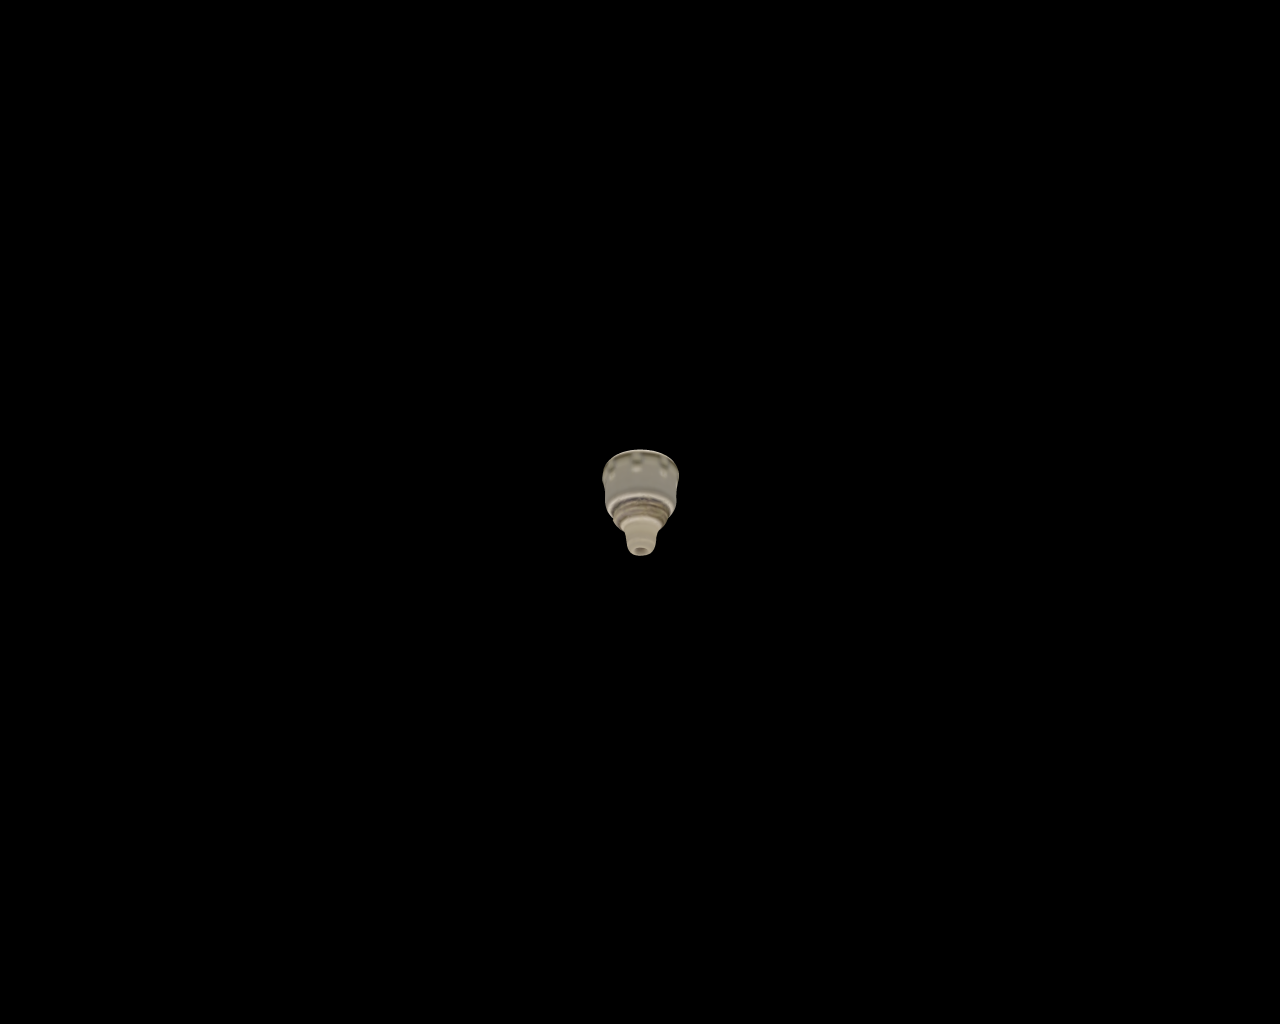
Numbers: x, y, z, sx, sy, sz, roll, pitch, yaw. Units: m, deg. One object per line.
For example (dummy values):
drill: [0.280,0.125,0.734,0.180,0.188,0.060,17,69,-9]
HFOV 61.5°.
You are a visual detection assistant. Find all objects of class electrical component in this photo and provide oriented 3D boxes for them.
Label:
electrical component: [0.001,-0.003,0.650,0.048,0.062,0.048,0,-29,0]
